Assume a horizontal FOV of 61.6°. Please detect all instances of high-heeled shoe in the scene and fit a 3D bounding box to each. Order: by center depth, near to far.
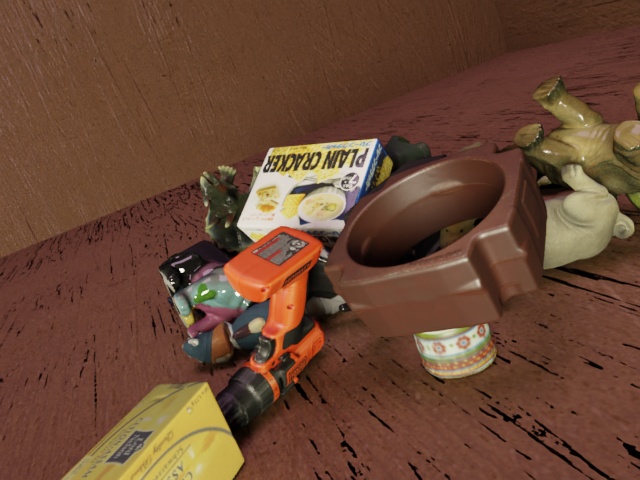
[{"bbox_3d":[0.030,0.040,0.708,0.145,0.086,0.249,-8,25,-34],"label":"high-heeled shoe"}]

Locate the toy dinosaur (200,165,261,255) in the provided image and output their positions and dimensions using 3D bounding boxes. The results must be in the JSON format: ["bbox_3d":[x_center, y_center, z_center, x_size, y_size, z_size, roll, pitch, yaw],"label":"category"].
[{"bbox_3d":[-0.188,-0.038,1.151,0.131,0.192,0.404,11,-21,-8],"label":"toy dinosaur"}]

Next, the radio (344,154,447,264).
[{"bbox_3d":[0.132,-0.028,0.787,0.073,0.131,0.229,-6,22,38],"label":"radio"}]

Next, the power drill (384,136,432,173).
[{"bbox_3d":[0.100,-0.105,0.941,0.207,0.085,0.232,-33,37,-24],"label":"power drill"}]

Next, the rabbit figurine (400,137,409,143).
[{"bbox_3d":[0.117,-0.112,1.098,0.159,0.121,0.170,-9,35,42],"label":"rabbit figurine"}]

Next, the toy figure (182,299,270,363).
[{"bbox_3d":[-0.107,0.125,0.714,0.154,0.064,0.058,-25,54,0],"label":"toy figure"}]

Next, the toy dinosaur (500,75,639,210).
[{"bbox_3d":[0.344,-0.108,0.687,0.105,0.198,0.472,-55,23,2],"label":"toy dinosaur"}]

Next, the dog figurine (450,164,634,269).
[{"bbox_3d":[0.249,0.016,0.628,0.173,0.121,0.190,11,56,41],"label":"dog figurine"}]

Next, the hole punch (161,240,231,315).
[{"bbox_3d":[-0.204,0.079,0.945,0.142,0.092,0.116,-30,50,-35],"label":"hole punch"}]

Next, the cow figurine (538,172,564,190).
[{"bbox_3d":[0.418,-0.123,0.869,0.167,0.068,0.098,-7,27,45],"label":"cow figurine"}]

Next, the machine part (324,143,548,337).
[{"bbox_3d":[0.121,-0.001,0.551,0.202,0.087,0.201,-14,31,34],"label":"machine part"}]

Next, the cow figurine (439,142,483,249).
[{"bbox_3d":[0.216,-0.057,0.775,0.086,0.127,0.195,0,55,33],"label":"cow figurine"}]

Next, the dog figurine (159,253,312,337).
[{"bbox_3d":[-0.114,0.064,0.814,0.219,0.108,0.192,-21,34,-19],"label":"dog figurine"}]

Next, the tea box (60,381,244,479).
[{"bbox_3d":[-0.145,0.206,0.443,0.068,0.098,0.170,-11,21,29],"label":"tea box"}]
